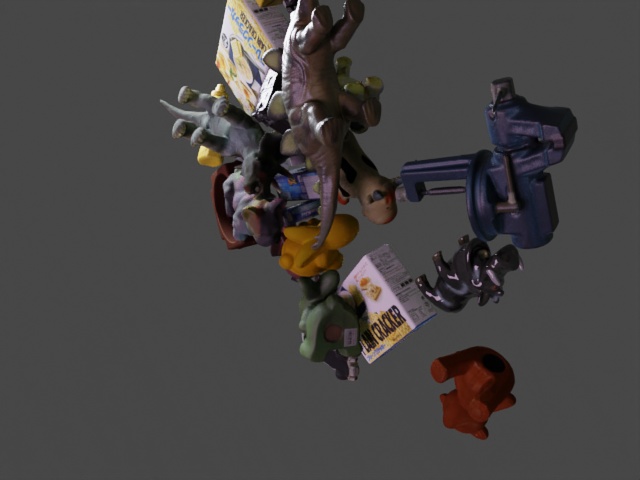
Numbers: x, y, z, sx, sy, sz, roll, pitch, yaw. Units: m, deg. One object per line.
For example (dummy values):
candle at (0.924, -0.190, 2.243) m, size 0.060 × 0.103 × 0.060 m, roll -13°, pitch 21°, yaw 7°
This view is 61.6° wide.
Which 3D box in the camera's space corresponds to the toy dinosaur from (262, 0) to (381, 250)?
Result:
toy dinosaur at (-0.002, -0.196, 0.827) m, size 0.199 × 0.105 × 0.470 m, roll 20°, pitch 117°, yaw 58°

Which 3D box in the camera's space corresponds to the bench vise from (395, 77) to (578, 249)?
bench vise at (0.198, -0.087, 0.689) m, size 0.241 × 0.129 × 0.223 m, roll -1°, pitch 130°, yaw 39°

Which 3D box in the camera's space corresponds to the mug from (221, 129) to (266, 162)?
mug at (-0.176, -0.210, 1.223) m, size 0.107 × 0.109 × 0.080 m, roll 24°, pitch 137°, yaw 65°

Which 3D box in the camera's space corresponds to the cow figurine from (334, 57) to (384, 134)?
cow figurine at (0.028, -0.253, 0.908) m, size 0.167 × 0.068 × 0.098 m, roll 44°, pitch 148°, yaw 31°

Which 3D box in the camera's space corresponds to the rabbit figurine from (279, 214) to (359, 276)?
rabbit figurine at (-0.002, -0.003, 1.076) m, size 0.173 × 0.162 × 0.122 m, roll -30°, pitch 74°, yaw 42°

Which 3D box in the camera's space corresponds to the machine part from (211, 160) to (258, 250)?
machine part at (-0.192, -0.084, 1.320) m, size 0.201 × 0.087 × 0.201 m, roll -19°, pitch 83°, yaw 62°

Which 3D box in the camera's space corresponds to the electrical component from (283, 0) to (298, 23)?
electrical component at (-0.030, -0.377, 0.926) m, size 0.078 × 0.045 × 0.102 m, roll -19°, pitch 95°, yaw 58°

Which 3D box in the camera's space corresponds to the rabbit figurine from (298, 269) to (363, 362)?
rabbit figurine at (-0.004, 0.142, 1.066) m, size 0.170 × 0.121 × 0.158 m, roll -146°, pitch 45°, yaw -66°

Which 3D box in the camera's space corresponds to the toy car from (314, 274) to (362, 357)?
toy car at (0.044, 0.165, 1.195) m, size 0.202 × 0.053 × 0.089 m, roll 65°, pitch 169°, yaw 2°

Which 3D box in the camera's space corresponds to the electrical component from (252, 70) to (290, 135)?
electrical component at (-0.046, -0.250, 0.957) m, size 0.115 × 0.134 × 0.058 m, roll 30°, pitch 161°, yaw -30°

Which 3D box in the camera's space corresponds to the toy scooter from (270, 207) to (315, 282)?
toy scooter at (-0.067, 0.027, 1.236) m, size 0.184 × 0.075 × 0.135 m, roll 64°, pitch 145°, yaw 24°

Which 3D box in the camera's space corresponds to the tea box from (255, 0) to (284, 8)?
tea box at (-0.075, -0.489, 0.894) m, size 0.098 × 0.068 × 0.169 m, roll 58°, pitch 148°, yaw 10°

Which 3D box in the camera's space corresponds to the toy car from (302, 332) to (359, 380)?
toy car at (0.025, 0.266, 1.296) m, size 0.202 × 0.056 × 0.073 m, roll 26°, pitch 126°, yaw 45°

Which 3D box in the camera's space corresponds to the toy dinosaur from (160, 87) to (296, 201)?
toy dinosaur at (-0.180, -0.216, 1.084) m, size 0.131 × 0.192 × 0.405 m, roll -58°, pitch 40°, yaw 9°

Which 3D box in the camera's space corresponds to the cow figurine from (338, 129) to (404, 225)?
cow figurine at (0.068, -0.112, 0.926) m, size 0.195 × 0.085 × 0.127 m, roll 55°, pitch 158°, yaw 3°

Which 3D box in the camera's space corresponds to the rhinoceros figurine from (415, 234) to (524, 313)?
rhinoceros figurine at (0.224, 0.056, 0.815) m, size 0.112 × 0.073 × 0.190 m, roll 58°, pitch 149°, yaw 15°

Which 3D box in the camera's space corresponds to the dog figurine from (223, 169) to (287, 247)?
dog figurine at (-0.131, -0.076, 1.106) m, size 0.219 × 0.108 × 0.191 m, roll 154°, pitch 103°, yaw -75°

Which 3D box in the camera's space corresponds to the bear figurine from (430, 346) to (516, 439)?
bear figurine at (0.240, 0.267, 0.894) m, size 0.120 × 0.132 × 0.195 m, roll 46°, pitch 139°, yaw 31°

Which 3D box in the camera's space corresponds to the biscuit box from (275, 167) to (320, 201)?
biscuit box at (-0.018, -0.115, 1.080) m, size 0.203 × 0.063 × 0.059 m, roll 4°, pitch 115°, yaw 57°
